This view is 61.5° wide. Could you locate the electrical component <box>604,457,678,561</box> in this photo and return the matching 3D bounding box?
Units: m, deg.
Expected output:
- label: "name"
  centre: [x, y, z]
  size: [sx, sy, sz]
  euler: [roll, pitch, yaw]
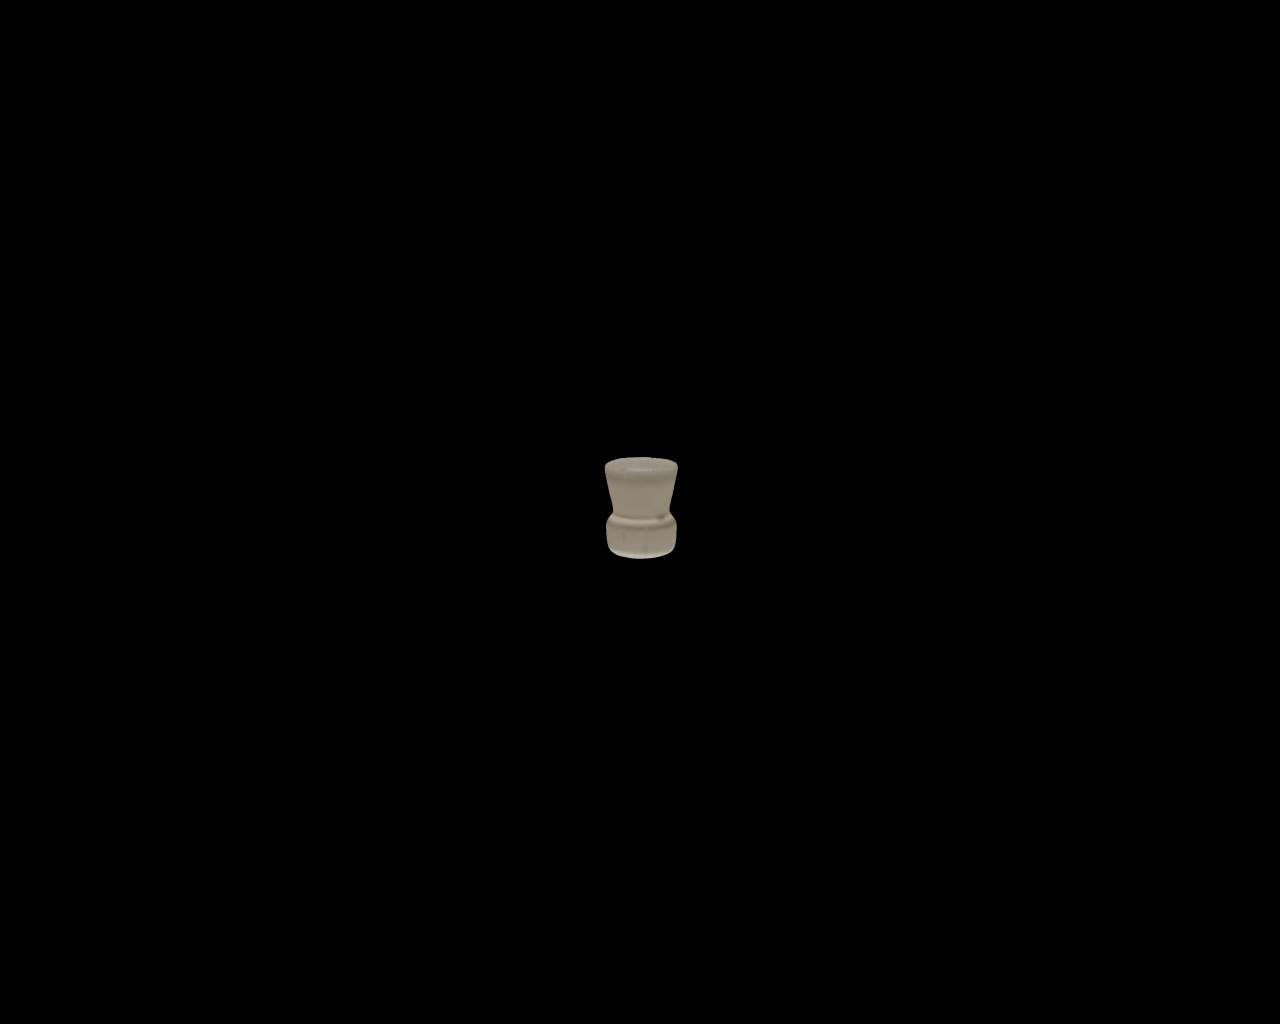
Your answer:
- label: "electrical component"
  centre: [0.001, -0.003, 0.650]
  size: [0.045, 0.055, 0.045]
  euler: [0, 13, 0]
